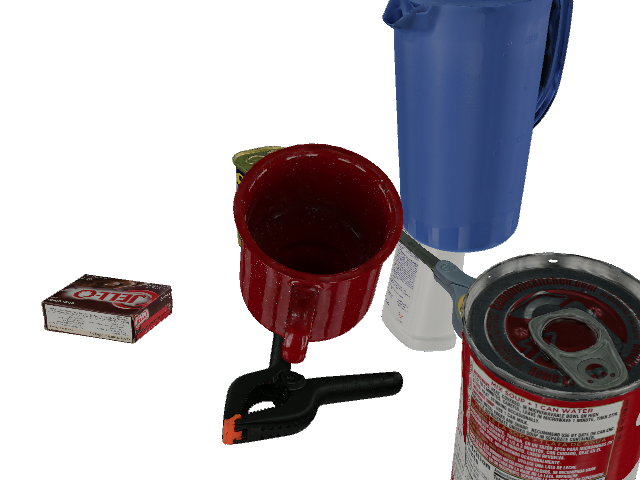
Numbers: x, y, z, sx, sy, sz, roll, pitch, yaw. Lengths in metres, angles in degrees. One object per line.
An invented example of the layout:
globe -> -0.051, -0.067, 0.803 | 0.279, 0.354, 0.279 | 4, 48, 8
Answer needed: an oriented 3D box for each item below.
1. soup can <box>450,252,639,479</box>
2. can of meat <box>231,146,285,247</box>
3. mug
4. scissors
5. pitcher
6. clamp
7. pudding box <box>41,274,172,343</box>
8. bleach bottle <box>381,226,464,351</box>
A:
soup can -> 0.081, 0.065, 0.380 | 0.068, 0.102, 0.068 | -1, 39, 1
can of meat -> -0.035, -0.025, 0.934 | 0.057, 0.084, 0.102 | -15, 31, -28
mug -> -0.006, 0.015, 0.604 | 0.093, 0.117, 0.081 | 8, -34, -1
scissors -> 0.119, 0.029, 0.830 | 0.096, 0.016, 0.202 | -3, 32, -16
pitcher -> 0.135, -0.119, 0.930 | 0.149, 0.243, 0.145 | 6, 33, 11
clamp -> -0.022, 0.156, 1.104 | 0.165, 0.036, 0.209 | 17, 28, 24
pudding box -> -0.230, 0.073, 1.160 | 0.114, 0.039, 0.090 | 5, 18, 19
bleach bottle -> 0.129, -0.009, 1.198 | 0.068, 0.251, 0.103 | 1, 20, -23
